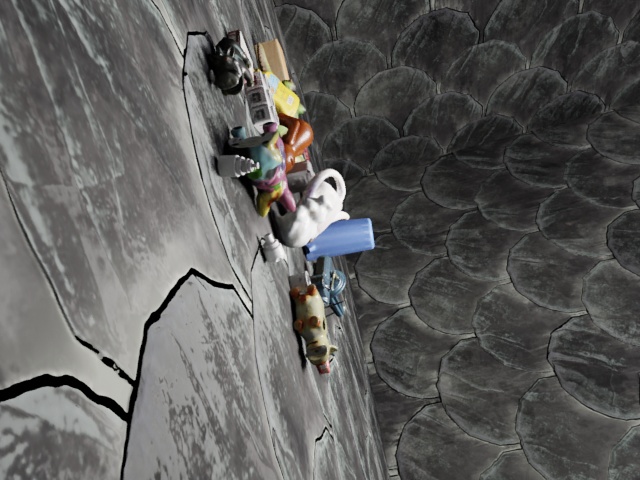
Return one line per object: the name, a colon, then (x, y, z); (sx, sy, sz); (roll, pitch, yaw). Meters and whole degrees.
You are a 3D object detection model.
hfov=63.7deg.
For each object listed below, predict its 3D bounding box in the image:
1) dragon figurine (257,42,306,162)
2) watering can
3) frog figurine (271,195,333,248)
dragon figurine: (-0.139, -0.416, 1.673); (0.248, 0.121, 0.403); (-82, 149, -54)
watering can: (0.005, -0.079, 1.576); (0.105, 0.226, 0.341); (36, -13, 25)
frog figurine: (-0.038, -0.047, 1.355); (0.134, 0.159, 0.125); (68, 10, -53)
